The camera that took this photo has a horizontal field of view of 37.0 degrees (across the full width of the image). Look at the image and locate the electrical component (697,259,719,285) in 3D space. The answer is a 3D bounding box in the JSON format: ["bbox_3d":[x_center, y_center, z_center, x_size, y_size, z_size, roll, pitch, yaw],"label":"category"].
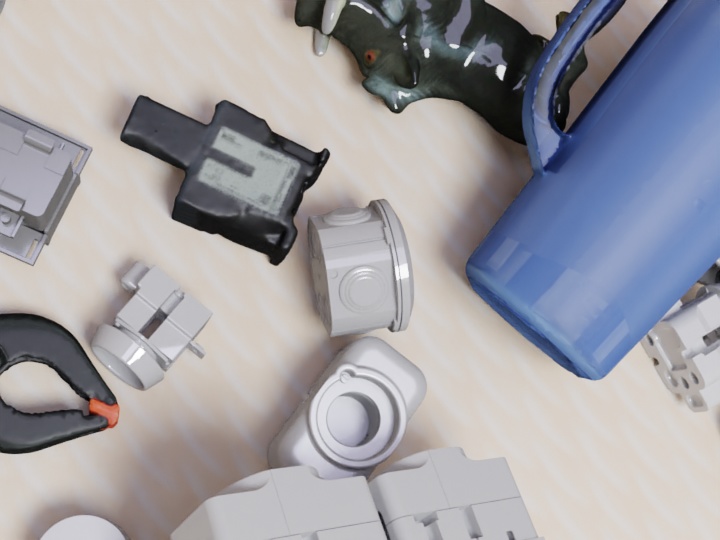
[{"bbox_3d":[0.235,-0.020,0.711,0.055,0.055,0.047,35,77,-4],"label":"electrical component"}]

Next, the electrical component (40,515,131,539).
[{"bbox_3d":[-0.168,0.194,0.562,0.052,0.073,0.138,28,74,1],"label":"electrical component"}]

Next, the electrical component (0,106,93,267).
[{"bbox_3d":[-0.226,-0.065,0.611,0.121,0.063,0.078,25,74,-7],"label":"electrical component"}]

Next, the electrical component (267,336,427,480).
[{"bbox_3d":[-0.007,0.088,0.630,0.054,0.059,0.095,38,73,-3],"label":"electrical component"}]

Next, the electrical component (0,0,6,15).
[{"bbox_3d":[-0.246,-0.168,0.638,0.055,0.048,0.066,35,73,4],"label":"electrical component"}]

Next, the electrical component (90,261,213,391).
[{"bbox_3d":[-0.122,0.036,0.623,0.066,0.048,0.055,40,65,-2],"label":"electrical component"}]

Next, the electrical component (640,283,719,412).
[{"bbox_3d":[0.222,0.043,0.694,0.057,0.058,0.078,-28,86,-14],"label":"electrical component"}]

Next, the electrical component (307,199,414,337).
[{"bbox_3d":[0.000,0.000,0.641,0.051,0.080,0.080,-9,81,-9],"label":"electrical component"}]

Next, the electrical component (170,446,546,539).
[{"bbox_3d":[-0.012,0.147,0.557,0.186,0.105,0.060,1,57,-37],"label":"electrical component"}]
